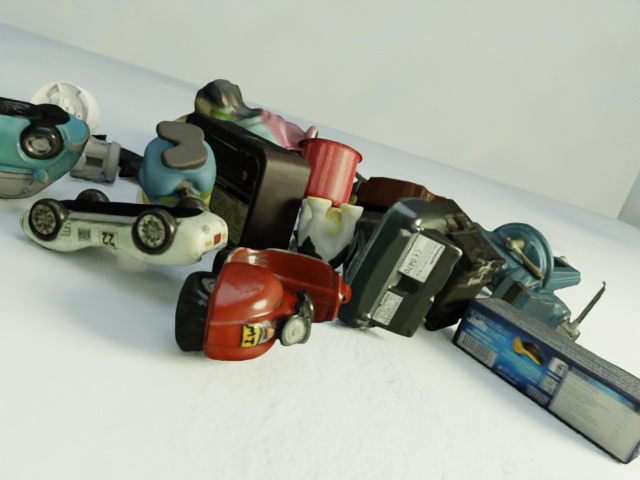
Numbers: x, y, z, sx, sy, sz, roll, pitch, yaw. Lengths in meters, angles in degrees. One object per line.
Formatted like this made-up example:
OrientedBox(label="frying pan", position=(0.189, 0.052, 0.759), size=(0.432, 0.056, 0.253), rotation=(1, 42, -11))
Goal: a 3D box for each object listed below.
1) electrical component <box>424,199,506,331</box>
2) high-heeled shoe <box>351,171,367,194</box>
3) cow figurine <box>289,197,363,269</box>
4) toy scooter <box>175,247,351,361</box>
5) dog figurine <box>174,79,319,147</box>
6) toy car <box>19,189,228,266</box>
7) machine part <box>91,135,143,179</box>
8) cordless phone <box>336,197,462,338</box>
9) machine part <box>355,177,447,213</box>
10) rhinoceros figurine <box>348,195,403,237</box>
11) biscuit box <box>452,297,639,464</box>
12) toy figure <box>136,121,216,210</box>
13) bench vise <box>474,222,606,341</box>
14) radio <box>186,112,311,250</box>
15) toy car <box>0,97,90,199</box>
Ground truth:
OrientedBox(label="electrical component", position=(0.132, 0.019, 0.625), size=(0.058, 0.114, 0.134), rotation=(-5, 45, -32))
OrientedBox(label="high-heeled shoe", position=(0.092, -0.051, 1.012), size=(0.145, 0.086, 0.249), rotation=(46, 30, -16))
OrientedBox(label="cow figurine", position=(0.000, -0.002, 0.688), size=(0.068, 0.098, 0.167), rotation=(12, -2, -8))
OrientedBox(label="toy scooter", position=(-0.039, 0.051, 0.464), size=(0.135, 0.075, 0.184), rotation=(10, 14, 0))
OrientedBox(label="dog figurine", position=(-0.119, -0.150, 0.854), size=(0.219, 0.191, 0.108), rotation=(23, 50, 9))
OrientedBox(label="toy car", position=(-0.187, -0.013, 0.509), size=(0.202, 0.056, 0.073), rotation=(5, 16, 17))
OrientedBox(label="machine part", position=(-0.301, -0.123, 0.824), size=(0.139, 0.039, 0.084), rotation=(25, 22, 17))
OrientedBox(label="cordless phone", position=(0.071, 0.008, 0.600), size=(0.089, 0.146, 0.184), rotation=(23, 18, -12))
OrientedBox(label="machine part", position=(0.138, -0.042, 0.869), size=(0.179, 0.056, 0.179), rotation=(21, -13, 5))
OrientedBox(label="rhinoceros figurine", position=(0.106, -0.003, 0.776), size=(0.191, 0.112, 0.073), rotation=(9, 57, 17))
OrientedBox(label="biscuit box", position=(0.234, 0.129, 0.542), size=(0.063, 0.059, 0.203), rotation=(2, 24, -41))
OrientedBox(label="toy figure", position=(-0.156, -0.062, 0.596), size=(0.089, 0.082, 0.180), rotation=(21, -27, -16))
OrientedBox(label="bench vise", position=(0.314, 0.054, 0.779), size=(0.240, 0.128, 0.224), rotation=(-1, 29, -39))
OrientedBox(label="radio", position=(-0.115, -0.078, 0.703), size=(0.073, 0.131, 0.230), rotation=(7, 19, -43))
OrientedBox(label="toy car", position=(-0.337, -0.095, 0.575), size=(0.161, 0.102, 0.109), rotation=(5, 24, -25))
